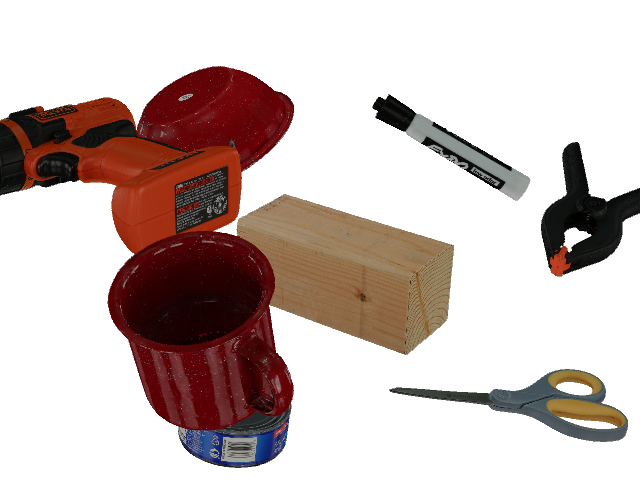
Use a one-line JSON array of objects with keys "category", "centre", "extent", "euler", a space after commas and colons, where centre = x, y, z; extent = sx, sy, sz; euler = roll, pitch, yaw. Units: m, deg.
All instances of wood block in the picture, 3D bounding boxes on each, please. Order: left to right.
[{"category": "wood block", "centre": [0.022, 0.031, 1.095], "extent": [0.206, 0.091, 0.090], "euler": [18, 31, 29]}]

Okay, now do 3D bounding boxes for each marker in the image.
[{"category": "marker", "centre": [0.090, -0.066, 0.742], "extent": [0.121, 0.020, 0.020], "euler": [30, -3, -5]}]

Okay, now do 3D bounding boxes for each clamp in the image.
[{"category": "clamp", "centre": [0.269, -0.035, 1.086], "extent": [0.120, 0.039, 0.171], "euler": [29, 54, 32]}]

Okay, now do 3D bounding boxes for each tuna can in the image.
[{"category": "tuna can", "centre": [-0.066, 0.138, 0.822], "extent": [0.086, 0.034, 0.086], "euler": [6, 22, -3]}]

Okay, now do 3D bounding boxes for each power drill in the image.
[{"category": "power drill", "centre": [-0.162, -0.047, 0.735], "extent": [0.188, 0.057, 0.184], "euler": [22, 33, 35]}]

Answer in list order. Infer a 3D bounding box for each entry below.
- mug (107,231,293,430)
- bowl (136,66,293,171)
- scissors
[{"category": "mug", "centre": [-0.059, 0.060, 0.610], "extent": [0.117, 0.081, 0.093], "euler": [29, 53, 31]}, {"category": "bowl", "centre": [-0.108, -0.109, 0.961], "extent": [0.162, 0.055, 0.162], "euler": [-20, 33, 13]}, {"category": "scissors", "centre": [0.167, 0.131, 0.935], "extent": [0.202, 0.016, 0.096], "euler": [13, 29, 10]}]
